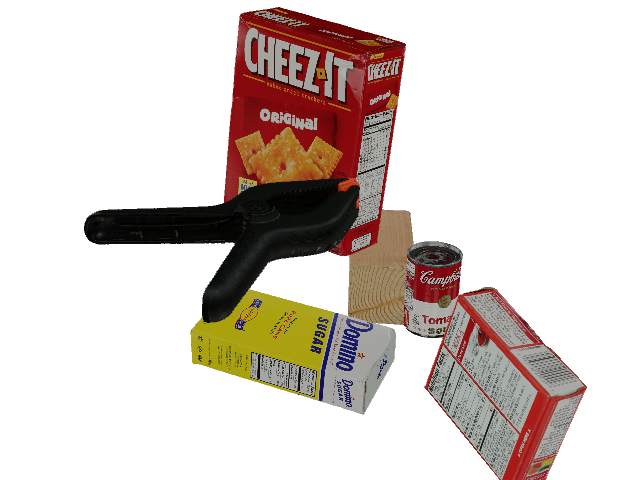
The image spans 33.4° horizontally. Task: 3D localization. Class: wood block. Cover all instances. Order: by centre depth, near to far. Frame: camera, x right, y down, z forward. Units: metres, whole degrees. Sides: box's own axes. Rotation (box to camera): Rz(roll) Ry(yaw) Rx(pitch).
[{"bbox_3d":[0.088,0.034,1.563,0.091,0.090,0.206,4,25,0],"label":"wood block"}]

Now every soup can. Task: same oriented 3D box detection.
[{"bbox_3d":[0.138,0.061,1.322,0.068,0.102,0.068,1,25,-1],"label":"soup can"}]

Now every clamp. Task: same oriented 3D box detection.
[{"bbox_3d":[-0.058,-0.011,0.796,0.165,0.036,0.209,25,35,37],"label":"clamp"}]

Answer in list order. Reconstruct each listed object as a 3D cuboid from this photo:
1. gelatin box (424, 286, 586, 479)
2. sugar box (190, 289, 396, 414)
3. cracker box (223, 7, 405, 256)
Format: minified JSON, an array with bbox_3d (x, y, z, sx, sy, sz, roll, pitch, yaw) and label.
[{"bbox_3d":[0.101,0.081,0.595,0.030,0.073,0.089,-8,39,-29],"label":"gelatin box"},{"bbox_3d":[-0.025,0.099,1.010,0.176,0.048,0.093,12,32,17],"label":"sugar box"},{"bbox_3d":[-0.013,-0.110,1.076,0.164,0.214,0.071,23,29,31],"label":"cracker box"}]
